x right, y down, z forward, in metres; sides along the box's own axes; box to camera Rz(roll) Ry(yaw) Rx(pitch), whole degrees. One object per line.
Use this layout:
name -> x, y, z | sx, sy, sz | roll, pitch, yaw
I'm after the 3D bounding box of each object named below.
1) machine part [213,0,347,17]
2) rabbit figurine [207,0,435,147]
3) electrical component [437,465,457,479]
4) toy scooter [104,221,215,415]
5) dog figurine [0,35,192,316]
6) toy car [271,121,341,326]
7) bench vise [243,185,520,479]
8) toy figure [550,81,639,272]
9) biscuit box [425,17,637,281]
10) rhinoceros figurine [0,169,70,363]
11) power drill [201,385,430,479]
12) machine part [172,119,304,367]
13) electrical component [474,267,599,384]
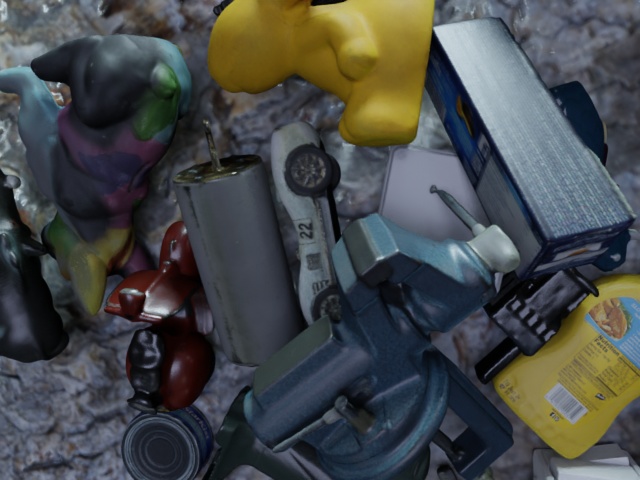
machine part -> -0.021, -0.208, 0.469 | 0.139, 0.039, 0.084 | -28, 83, 13
rabbit figurine -> -0.004, -0.151, 0.406 | 0.173, 0.122, 0.162 | 6, 119, 10
electrical component -> 0.122, 0.259, 0.502 | 0.063, 0.021, 0.094 | -27, 92, 12
toy scooter -> -0.138, 0.077, 0.470 | 0.075, 0.135, 0.183 | 8, 99, 7
dog figurine -> -0.182, -0.048, 0.474 | 0.192, 0.108, 0.219 | -7, 100, 28
toy car -> -0.001, -0.001, 0.468 | 0.056, 0.073, 0.201 | -10, 94, 9
bench vise -> 0.075, 0.100, 0.392 | 0.223, 0.129, 0.240 | -44, 113, 0
toy figure -> 0.210, -0.049, 0.436 | 0.064, 0.058, 0.154 | -16, 98, 24
biscuit box -> 0.138, -0.075, 0.391 | 0.063, 0.059, 0.203 | -13, 61, -6
rhinoceros figurine -> -0.291, 0.024, 0.489 | 0.112, 0.073, 0.190 | 12, 117, 53
power drill -> -0.012, 0.242, 0.495 | 0.207, 0.086, 0.232 | 23, 98, 10
machine part -> -0.067, 0.018, 0.460 | 0.079, 0.079, 0.243 | -9, 110, 10
electrical component -> 0.164, 0.061, 0.449 | 0.048, 0.075, 0.119 | 45, 104, 2
